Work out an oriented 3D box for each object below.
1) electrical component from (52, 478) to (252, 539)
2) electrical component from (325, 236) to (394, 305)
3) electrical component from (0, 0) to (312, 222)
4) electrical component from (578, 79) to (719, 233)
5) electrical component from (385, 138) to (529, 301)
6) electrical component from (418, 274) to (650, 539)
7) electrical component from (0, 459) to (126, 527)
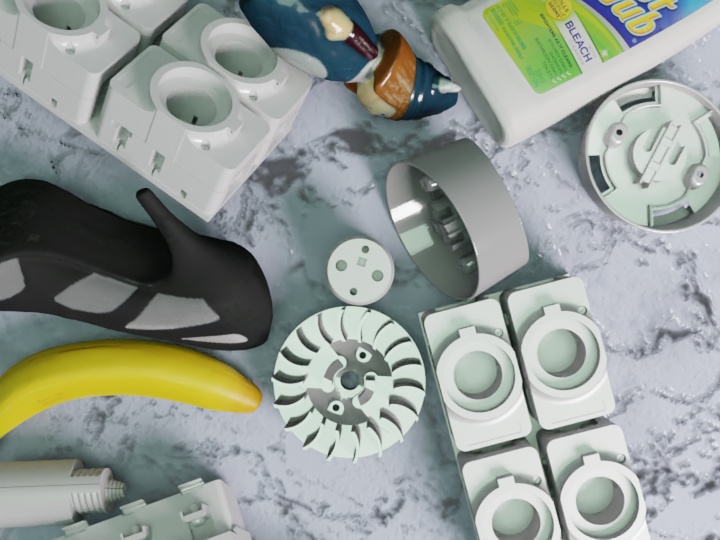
[{"bbox_3d":[-0.135,0.185,0.701,0.121,0.078,0.063,-20,69,1],"label":"electrical component"},{"bbox_3d":[0.000,0.000,0.703,0.045,0.055,0.045,0,91,1],"label":"electrical component"},{"bbox_3d":[-0.135,-0.131,0.673,0.186,0.060,0.105,35,50,0],"label":"electrical component"},{"bbox_3d":[0.190,-0.073,0.695,0.099,0.064,0.099,0,91,0],"label":"electrical component"},{"bbox_3d":[0.062,-0.032,0.683,0.064,0.099,0.099,-26,90,-5],"label":"electrical component"},{"bbox_3d":[0.113,0.106,0.700,0.105,0.060,0.186,-15,91,1],"label":"electrical component"},{"bbox_3d":[-0.197,0.147,0.713,0.081,0.043,0.043,-2,91,0],"label":"electrical component"}]
